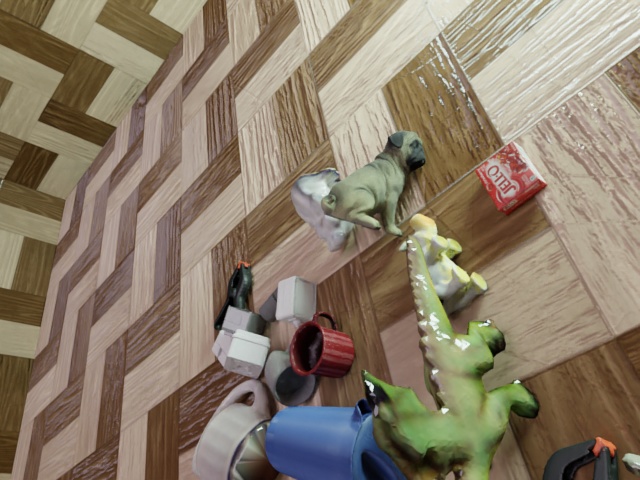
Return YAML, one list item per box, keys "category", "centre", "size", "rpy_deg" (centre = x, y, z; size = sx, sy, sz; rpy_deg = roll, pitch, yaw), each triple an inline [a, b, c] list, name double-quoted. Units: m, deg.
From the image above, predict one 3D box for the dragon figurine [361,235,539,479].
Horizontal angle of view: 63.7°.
- category: "dragon figurine"
  centre: [0.136, 0.173, 0.603]
  size: [0.120, 0.242, 0.417]
  rpy_deg: [-38, 65, 30]

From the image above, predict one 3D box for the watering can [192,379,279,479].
- category: "watering can"
  centre: [-0.181, 0.434, 0.968]
  size: [0.223, 0.102, 0.353]
  rpy_deg: [-3, 52, 51]

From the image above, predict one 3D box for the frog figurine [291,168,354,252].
- category: "frog figurine"
  centre: [0.003, -0.052, 1.026]
  size: [0.135, 0.123, 0.162]
  rpy_deg: [119, 151, -71]
